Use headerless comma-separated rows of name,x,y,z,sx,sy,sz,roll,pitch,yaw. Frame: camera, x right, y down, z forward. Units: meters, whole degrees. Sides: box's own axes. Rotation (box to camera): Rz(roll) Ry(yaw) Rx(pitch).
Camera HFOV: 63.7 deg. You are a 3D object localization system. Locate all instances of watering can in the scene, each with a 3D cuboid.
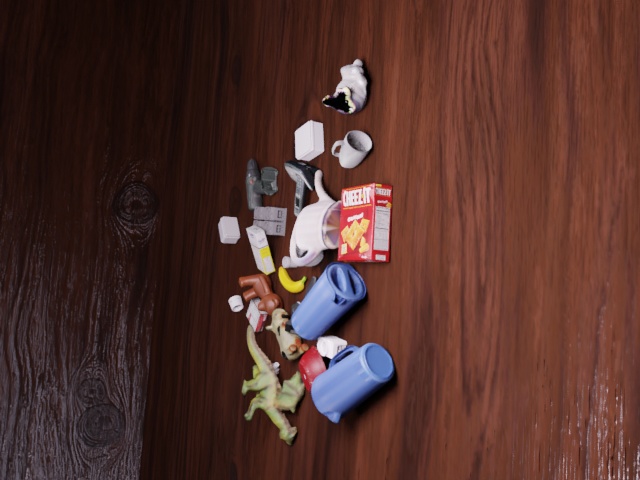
watering can,0.005,-0.081,1.616,0.223,0.103,0.353,-5,61,47

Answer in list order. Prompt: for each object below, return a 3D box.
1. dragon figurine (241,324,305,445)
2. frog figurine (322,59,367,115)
dragon figurine,-0.149,0.495,1.776,0.241,0.122,0.413,-10,82,29
frog figurine,0.098,-0.464,1.573,0.162,0.122,0.135,-59,8,-31
